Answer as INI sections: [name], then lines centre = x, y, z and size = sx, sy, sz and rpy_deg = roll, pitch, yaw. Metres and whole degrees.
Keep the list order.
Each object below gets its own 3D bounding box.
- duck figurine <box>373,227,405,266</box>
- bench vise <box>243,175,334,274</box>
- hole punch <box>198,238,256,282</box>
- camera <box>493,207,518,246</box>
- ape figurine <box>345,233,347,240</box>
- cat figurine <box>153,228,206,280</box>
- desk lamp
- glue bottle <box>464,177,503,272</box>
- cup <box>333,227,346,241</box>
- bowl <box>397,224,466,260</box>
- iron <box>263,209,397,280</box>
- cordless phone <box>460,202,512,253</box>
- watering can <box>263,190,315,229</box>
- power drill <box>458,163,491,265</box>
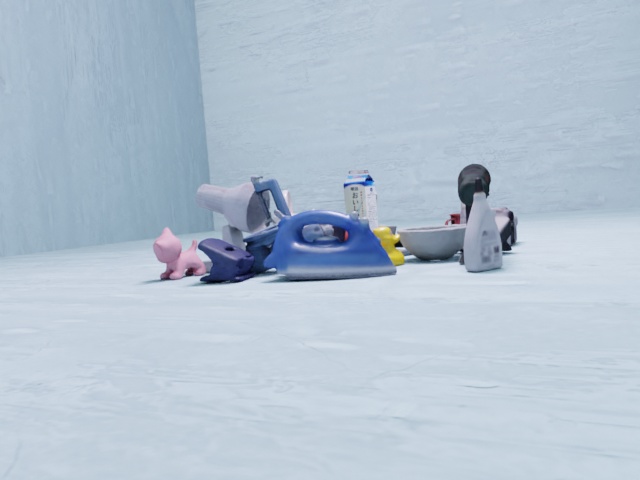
[duck figurine]
centre = 0.132, 0.014, 1.248
size = 0.105, 0.086, 0.077
rpy_deg = -6, 4, -19
[bench vise]
centre = -0.083, -0.040, 1.291
size = 0.208, 0.220, 0.121
rpy_deg = -6, 4, -24
[hole punch]
centre = -0.192, 0.039, 1.200
size = 0.101, 0.091, 0.109
rpy_deg = -3, 4, 15
[camera]
centre = 0.446, -0.035, 1.522
size = 0.136, 0.101, 0.143
rpy_deg = -2, 4, 28
[ape figurine]
centre = 0.083, -0.007, 1.572
size = 0.078, 0.092, 0.076
rpy_deg = -5, 4, -14
[cat figurine]
centre = -0.327, 0.029, 1.307
size = 0.067, 0.118, 0.128
rpy_deg = -1, 5, 41
[desk lamp]
centre = -0.220, -0.033, 1.386
size = 0.202, 0.213, 0.118
rpy_deg = -3, 4, 21
[glue bottle]
centre = 0.301, -0.030, 1.065
size = 0.078, 0.173, 0.037
rpy_deg = -7, 5, -32
[cup]
centre = 0.013, 0.005, 1.452
size = 0.118, 0.095, 0.091
rpy_deg = -6, 4, -27
[bowl]
centre = 0.260, 0.007, 1.304
size = 0.167, 0.075, 0.167
rpy_deg = -4, 4, 1
[iron]
centre = 0.020, 0.003, 1.133
size = 0.257, 0.141, 0.119
rpy_deg = -3, 4, 16
[cordless phone]
centre = 0.378, -0.060, 1.345
size = 0.094, 0.185, 0.147
rpy_deg = -6, 4, -26
[watering can]
centre = -0.090, -0.060, 1.806
size = 0.173, 0.194, 0.100
rpy_deg = -5, 4, -13
[power drill]
centre = 0.324, -0.058, 1.196
size = 0.075, 0.208, 0.230
rpy_deg = -3, 4, 16
